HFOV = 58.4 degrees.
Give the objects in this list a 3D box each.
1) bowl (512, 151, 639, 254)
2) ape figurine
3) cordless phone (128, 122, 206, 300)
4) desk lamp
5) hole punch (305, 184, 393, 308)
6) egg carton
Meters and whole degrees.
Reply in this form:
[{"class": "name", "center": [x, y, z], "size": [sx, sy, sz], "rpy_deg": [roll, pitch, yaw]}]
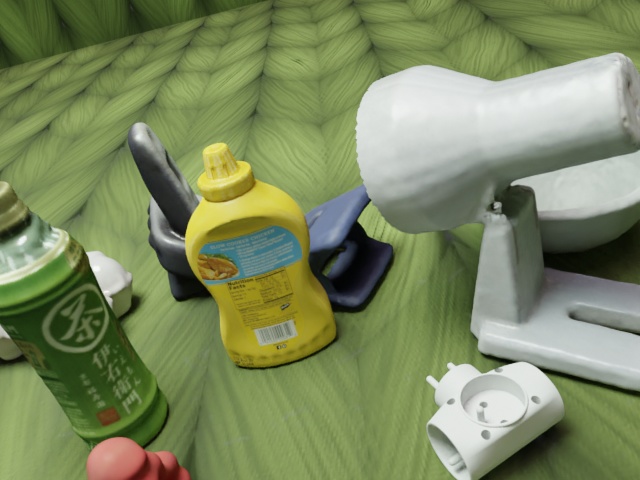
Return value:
[{"class": "bowl", "center": [0.219, -0.037, 0.527], "size": [0.167, 0.075, 0.167], "rpy_deg": [-11, 32, 7]}, {"class": "ape figurine", "center": [-0.113, 0.159, 0.351], "size": [0.076, 0.092, 0.078], "rpy_deg": [-2, 35, 21]}, {"class": "cordless phone", "center": [-0.144, -0.047, 0.595], "size": [0.094, 0.185, 0.147], "rpy_deg": [-22, 33, -9]}, {"class": "desk lamp", "center": [0.141, -0.023, 0.408], "size": [0.202, 0.214, 0.118], "rpy_deg": [9, 40, 34]}, {"class": "hole punch", "center": [0.005, 0.002, 0.543], "size": [0.100, 0.091, 0.109], "rpy_deg": [4, 37, 28]}, {"class": "egg carton", "center": [-0.269, 0.066, 0.582], "size": [0.150, 0.069, 0.107], "rpy_deg": [-9, 33, 11]}]
